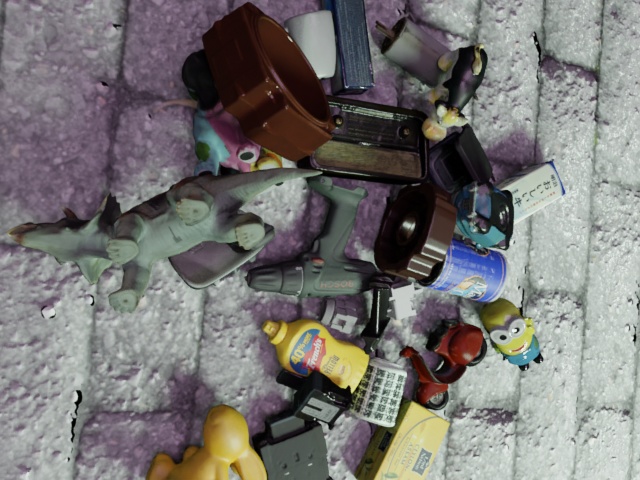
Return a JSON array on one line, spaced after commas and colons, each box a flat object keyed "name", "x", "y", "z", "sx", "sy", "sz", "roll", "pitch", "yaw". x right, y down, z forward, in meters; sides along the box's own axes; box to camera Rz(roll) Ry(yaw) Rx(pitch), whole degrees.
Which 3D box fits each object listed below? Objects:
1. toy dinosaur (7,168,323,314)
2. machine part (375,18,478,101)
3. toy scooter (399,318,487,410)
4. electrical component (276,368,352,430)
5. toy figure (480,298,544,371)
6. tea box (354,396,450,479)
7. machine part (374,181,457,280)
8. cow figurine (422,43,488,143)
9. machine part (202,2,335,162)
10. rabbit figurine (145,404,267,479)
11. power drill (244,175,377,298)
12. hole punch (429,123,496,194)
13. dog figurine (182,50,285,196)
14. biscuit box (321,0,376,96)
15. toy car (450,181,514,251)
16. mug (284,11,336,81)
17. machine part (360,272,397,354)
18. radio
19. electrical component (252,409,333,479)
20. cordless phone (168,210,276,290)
[{"name": "toy dinosaur", "x": -0.201, "y": -0.030, "z": 0.750, "sx": 0.405, "sy": 0.192, "sz": 0.131, "roll": -22, "pitch": 124, "yaw": -7}, {"name": "machine part", "x": 0.201, "y": -0.332, "z": 0.997, "sx": 0.243, "sy": 0.079, "sz": 0.079, "roll": 27, "pitch": 80, "yaw": -18}, {"name": "toy scooter", "x": 0.220, "y": 0.213, "z": 0.996, "sx": 0.135, "sy": 0.075, "sz": 0.184, "roll": 43, "pitch": 80, "yaw": -16}, {"name": "electrical component", "x": -0.014, "y": 0.252, "z": 0.878, "sx": 0.119, "sy": 0.048, "sz": 0.074, "roll": 29, "pitch": 116, "yaw": -16}, {"name": "toy figure", "x": 0.369, "y": 0.184, "z": 1.038, "sx": 0.082, "sy": 0.089, "sz": 0.180, "roll": -48, "pitch": 128, "yaw": -4}, {"name": "tea box", "x": 0.148, "y": 0.377, "z": 0.966, "sx": 0.098, "sy": 0.068, "sz": 0.169, "roll": 31, "pitch": 77, "yaw": -17}, {"name": "machine part", "x": 0.164, "y": -0.015, "z": 0.929, "sx": 0.056, "sy": 0.179, "sz": 0.179, "roll": 20, "pitch": 82, "yaw": -21}, {"name": "cow figurine", "x": 0.235, "y": -0.250, "z": 0.922, "sx": 0.068, "sy": 0.098, "sz": 0.167, "roll": 21, "pitch": 84, "yaw": -19}, {"name": "machine part", "x": -0.069, "y": -0.232, "z": 0.800, "sx": 0.201, "sy": 0.087, "sz": 0.201, "roll": 20, "pitch": 46, "yaw": -60}, {"name": "rabbit figurine", "x": -0.159, "y": 0.342, "z": 0.822, "sx": 0.162, "sy": 0.122, "sz": 0.173, "roll": 29, "pitch": 79, "yaw": -23}, {"name": "power drill", "x": -0.002, "y": -0.003, "z": 0.911, "sx": 0.232, "sy": 0.086, "sz": 0.207, "roll": 11, "pitch": 81, "yaw": -22}, {"name": "hole punch", "x": 0.263, "y": -0.144, "z": 1.021, "sx": 0.142, "sy": 0.092, "sz": 0.116, "roll": 56, "pitch": 40, "yaw": -8}, {"name": "dog figurine", "x": -0.143, "y": -0.192, "z": 0.848, "sx": 0.108, "sy": 0.191, "sz": 0.219, "roll": -21, "pitch": 69, "yaw": 17}, {"name": "biscuit box", "x": 0.047, "y": -0.361, "z": 0.947, "sx": 0.063, "sy": 0.059, "sz": 0.202, "roll": -7, "pitch": 92, "yaw": -20}, {"name": "toy car", "x": 0.270, "y": -0.041, "z": 0.937, "sx": 0.161, "sy": 0.103, "sz": 0.109, "roll": 16, "pitch": 76, "yaw": -48}, {"name": "mug", "x": -0.021, "y": -0.323, "z": 0.911, "sx": 0.109, "sy": 0.081, "sz": 0.107, "roll": -20, "pitch": 104, "yaw": -19}, {"name": "machine part", "x": 0.100, "y": 0.124, "z": 0.922, "sx": 0.084, "sy": 0.039, "sz": 0.138, "roll": -29, "pitch": 129, "yaw": -55}, {"name": "radio", "x": 0.081, "y": -0.172, "z": 0.948, "sx": 0.229, "sy": 0.073, "sz": 0.131, "roll": 5, "pitch": 88, "yaw": -22}, {"name": "electrical component", "x": -0.048, "y": 0.355, "z": 0.898, "sx": 0.115, "sy": 0.058, "sz": 0.134, "roll": -16, "pitch": 95, "yaw": -23}, {"name": "cordless phone", "x": -0.140, "y": 0.019, "z": 0.801, "sx": 0.146, "sy": 0.184, "sz": 0.088, "roll": -34, "pitch": 105, "yaw": -18}]
